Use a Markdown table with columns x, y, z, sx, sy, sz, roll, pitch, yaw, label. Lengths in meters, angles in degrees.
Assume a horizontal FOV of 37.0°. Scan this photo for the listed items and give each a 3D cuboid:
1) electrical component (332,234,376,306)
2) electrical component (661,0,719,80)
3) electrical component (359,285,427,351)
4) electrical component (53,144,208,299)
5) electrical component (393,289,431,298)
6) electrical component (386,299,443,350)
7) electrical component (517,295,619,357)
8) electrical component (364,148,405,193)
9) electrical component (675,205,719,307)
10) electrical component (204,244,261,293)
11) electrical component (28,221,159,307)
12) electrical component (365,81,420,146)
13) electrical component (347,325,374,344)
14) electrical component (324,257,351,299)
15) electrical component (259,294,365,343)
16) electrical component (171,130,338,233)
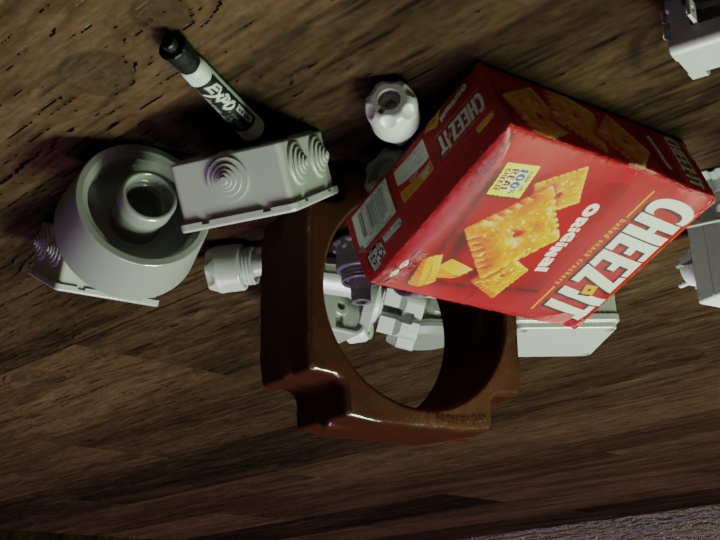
| x | y | z | sx | sy | sz | roll | pitch | yaw | label |
| --- | --- | --- | --- | --- | --- | --- | --- | --- | --- |
| 0.000 | 0.000 | 0.958 | 0.048 | 0.062 | 0.048 | -2 | 160 | -1 | electrical component |
| 0.214 | -0.143 | 0.627 | 0.064 | 0.042 | 0.081 | -12 | 157 | 35 | electrical component |
| 0.033 | 0.034 | 1.043 | 0.057 | 0.078 | 0.058 | 15 | -161 | 1 | electrical component |
| -0.161 | -0.040 | 0.778 | 0.108 | 0.108 | 0.060 | 8 | 151 | -25 | electrical component |
| 0.061 | -0.001 | 0.975 | 0.047 | 0.055 | 0.055 | 8 | 157 | -36 | electrical component |
| 0.066 | 0.051 | 1.116 | 0.080 | 0.051 | 0.080 | -2 | 160 | -1 | electrical component |
| 0.200 | 0.049 | 1.119 | 0.109 | 0.056 | 0.108 | 0 | 159 | -5 | electrical component |
| 0.036 | -0.062 | 0.812 | 0.043 | 0.043 | 0.062 | -18 | 143 | 36 | electrical component |
| 0.307 | -0.006 | 0.943 | 0.047 | 0.083 | 0.076 | 10 | 156 | -29 | electrical component |
| -0.106 | -0.003 | 0.967 | 0.062 | 0.043 | 0.043 | -7 | 159 | 8 | electrical component |
| -0.218 | -0.007 | 0.894 | 0.100 | 0.048 | 0.100 | 12 | -178 | -32 | electrical component |
| 0.024 | -0.102 | 0.728 | 0.035 | 0.035 | 0.061 | -5 | 161 | 8 | electrical component |
| -0.018 | 0.056 | 1.132 | 0.055 | 0.045 | 0.045 | -9 | 159 | 16 | electrical component |
| -0.016 | 0.007 | 1.009 | 0.046 | 0.040 | 0.040 | 8 | 158 | -12 | electrical component |
| -0.050 | 0.040 | 1.067 | 0.095 | 0.053 | 0.059 | 15 | 154 | -32 | electrical component |
| -0.074 | -0.064 | 0.753 | 0.100 | 0.048 | 0.100 | -10 | -171 | 20 | electrical component |
